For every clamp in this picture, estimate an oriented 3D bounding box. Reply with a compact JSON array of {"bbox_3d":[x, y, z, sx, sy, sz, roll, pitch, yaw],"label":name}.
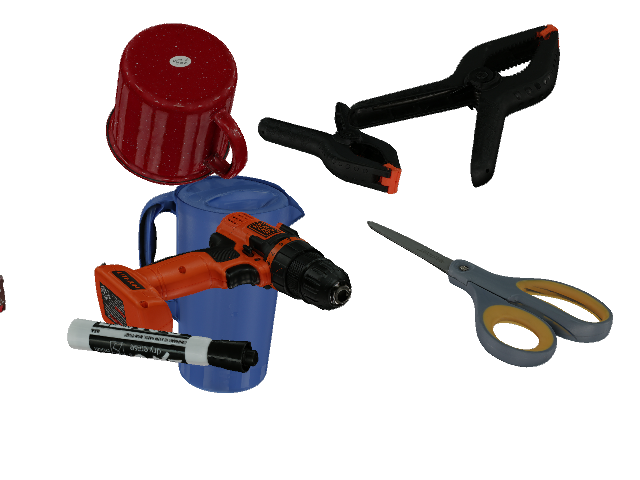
[{"bbox_3d":[0.151,-0.128,0.960,0.209,0.036,0.165,-32,45,-19],"label":"clamp"},{"bbox_3d":[0.015,-0.098,1.124,0.120,0.039,0.172,-16,36,-24],"label":"clamp"}]

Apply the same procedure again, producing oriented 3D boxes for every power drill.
[{"bbox_3d":[-0.089,0.039,0.942,0.187,0.057,0.185,-19,27,-31],"label":"power drill"}]

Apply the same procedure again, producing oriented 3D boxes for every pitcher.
[{"bbox_3d":[-0.120,0.052,1.256,0.149,0.243,0.144,21,26,34],"label":"pitcher"}]

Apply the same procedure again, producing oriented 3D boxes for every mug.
[{"bbox_3d":[-0.096,-0.092,0.761,0.093,0.117,0.082,-36,-18,-30],"label":"mug"}]

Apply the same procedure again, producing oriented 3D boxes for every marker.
[{"bbox_3d":[-0.095,0.063,0.644,0.121,0.020,0.020,6,2,17],"label":"marker"}]

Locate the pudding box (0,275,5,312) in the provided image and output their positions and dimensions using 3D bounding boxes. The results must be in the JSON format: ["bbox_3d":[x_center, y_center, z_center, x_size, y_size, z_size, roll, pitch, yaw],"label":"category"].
[{"bbox_3d":[-0.336,0.051,0.890,0.114,0.039,0.089,10,26,20],"label":"pudding box"}]

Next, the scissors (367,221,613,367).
[{"bbox_3d":[0.094,0.034,0.720,0.202,0.016,0.096,18,36,29],"label":"scissors"}]
